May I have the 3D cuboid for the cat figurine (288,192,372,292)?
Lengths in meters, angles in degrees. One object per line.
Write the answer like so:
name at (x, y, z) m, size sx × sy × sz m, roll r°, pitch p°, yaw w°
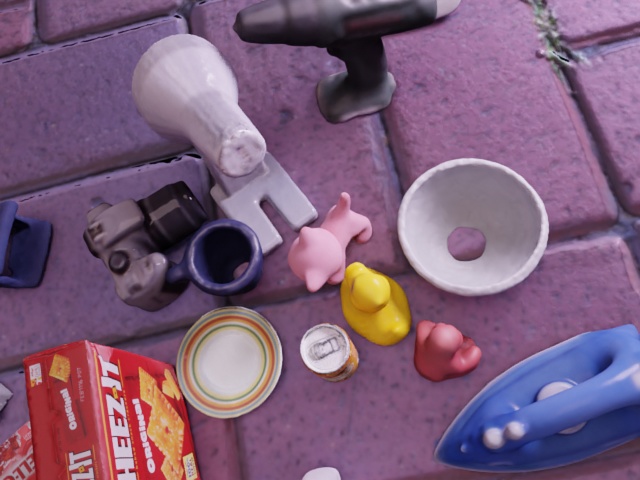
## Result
cat figurine at (0.006, 0.002, 0.675) m, size 0.067 × 0.118 × 0.128 m, roll 26°, pitch 77°, yaw 16°

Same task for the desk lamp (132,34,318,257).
desk lamp at (-0.107, -0.111, 0.678) m, size 0.118 × 0.214 × 0.203 m, roll -38°, pitch 71°, yaw -5°

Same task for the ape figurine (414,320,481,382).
ape figurine at (0.136, 0.118, 0.632) m, size 0.076 × 0.092 × 0.077 m, roll -37°, pitch 70°, yaw -5°

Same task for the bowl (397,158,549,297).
bowl at (0.175, -0.007, 0.677) m, size 0.167 × 0.075 × 0.167 m, roll -2°, pitch 71°, yaw 7°

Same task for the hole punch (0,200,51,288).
hole punch at (-0.425, 0.009, 0.747) m, size 0.101 × 0.091 × 0.108 m, roll 0°, pitch 72°, yaw 8°

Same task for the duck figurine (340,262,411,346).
duck figurine at (0.062, 0.070, 0.661) m, size 0.077 × 0.086 × 0.104 m, roll -34°, pitch 70°, yaw -4°

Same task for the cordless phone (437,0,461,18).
cordless phone at (0.114, -0.372, 0.750) m, size 0.147 × 0.185 × 0.094 m, roll -13°, pitch 70°, yaw 4°

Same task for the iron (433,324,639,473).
iron at (0.235, 0.172, 0.573) m, size 0.258 × 0.141 × 0.118 m, roll -24°, pitch 70°, yaw 0°

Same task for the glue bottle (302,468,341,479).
glue bottle at (-0.001, 0.267, 0.558) m, size 0.037 × 0.173 × 0.078 m, roll -16°, pitch 70°, yaw 3°

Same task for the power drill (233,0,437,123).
power drill at (0.028, -0.234, 0.703) m, size 0.229 × 0.208 × 0.075 m, roll -18°, pitch 70°, yaw 2°

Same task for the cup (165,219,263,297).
cup at (-0.118, 0.036, 0.693) m, size 0.117 × 0.095 × 0.091 m, roll -21°, pitch 70°, yaw 1°

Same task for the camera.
camera at (-0.209, -0.006, 0.717) m, size 0.137 × 0.101 × 0.143 m, roll -33°, pitch 70°, yaw -4°
